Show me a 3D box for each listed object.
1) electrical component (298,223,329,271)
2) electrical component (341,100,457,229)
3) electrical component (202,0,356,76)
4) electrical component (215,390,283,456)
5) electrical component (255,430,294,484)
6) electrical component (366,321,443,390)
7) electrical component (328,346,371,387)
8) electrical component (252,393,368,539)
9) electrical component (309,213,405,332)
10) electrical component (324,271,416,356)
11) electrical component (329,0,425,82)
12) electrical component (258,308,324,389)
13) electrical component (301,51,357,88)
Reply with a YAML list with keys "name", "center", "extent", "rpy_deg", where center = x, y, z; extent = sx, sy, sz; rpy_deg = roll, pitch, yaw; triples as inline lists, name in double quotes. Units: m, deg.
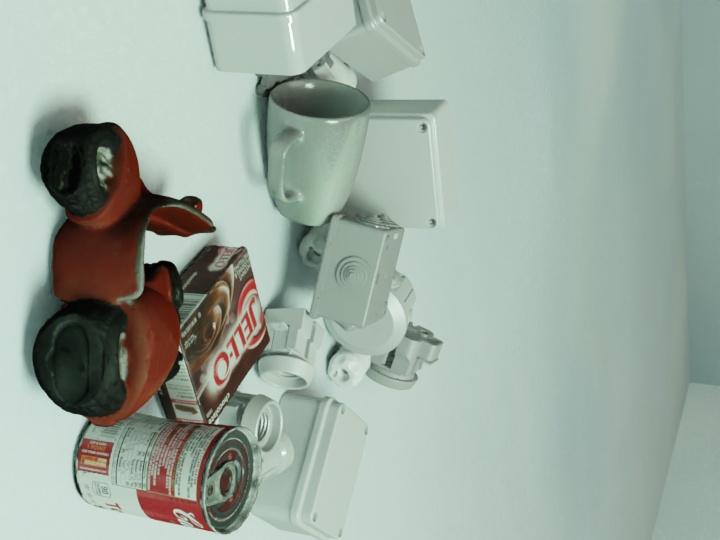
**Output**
- name: "electrical component"
  center: [-0.029, -0.028, 0.955]
  extent: [0.061, 0.035, 0.035]
  rpy_deg: [-58, 144, -49]
- name: "electrical component"
  center: [0.027, -0.097, 0.978]
  extent: [0.056, 0.109, 0.108]
  rpy_deg: [-50, 138, -55]
- name: "electrical component"
  center: [-0.058, -0.196, 0.809]
  extent: [0.113, 0.078, 0.057]
  rpy_deg: [-54, 144, -49]
- name: "electrical component"
  center: [-0.092, 0.116, 0.819]
  extent: [0.048, 0.055, 0.066]
  rpy_deg: [-25, 117, -62]
- name: "electrical component"
  center: [-0.082, 0.152, 0.870]
  extent: [0.046, 0.040, 0.040]
  rpy_deg: [-25, 117, -56]
- name: "electrical component"
  center: [0.037, 0.084, 1.081]
  extent: [0.058, 0.078, 0.057]
  rpy_deg: [-17, 129, -65]
- name: "electrical component"
  center: [-0.006, 0.084, 1.028]
  extent: [0.061, 0.035, 0.035]
  rpy_deg: [-51, 139, -55]
- name: "electrical component"
  center: [-0.041, 0.171, 0.938]
  extent: [0.078, 0.057, 0.113]
  rpy_deg: [51, 49, -57]
- name: "electrical component"
  center: [0.000, 0.000, 0.913]
  extent: [0.100, 0.048, 0.099]
  rpy_deg: [-17, 122, -76]
- name: "electrical component"
  center: [0.010, 0.035, 1.000]
  extent: [0.051, 0.080, 0.080]
  rpy_deg: [-53, 141, -57]
- name: "electrical component"
  center: [0.002, -0.231, 0.921]
  extent: [0.109, 0.056, 0.108]
  rpy_deg: [17, 57, -65]
- name: "electrical component"
  center: [-0.058, 0.067, 0.897]
  extent: [0.066, 0.048, 0.055]
  rpy_deg: [54, 39, -55]
- name: "electrical component"
  center: [-0.030, -0.169, 0.922]
  extent: [0.046, 0.040, 0.040]
  rpy_deg: [47, 52, -52]
